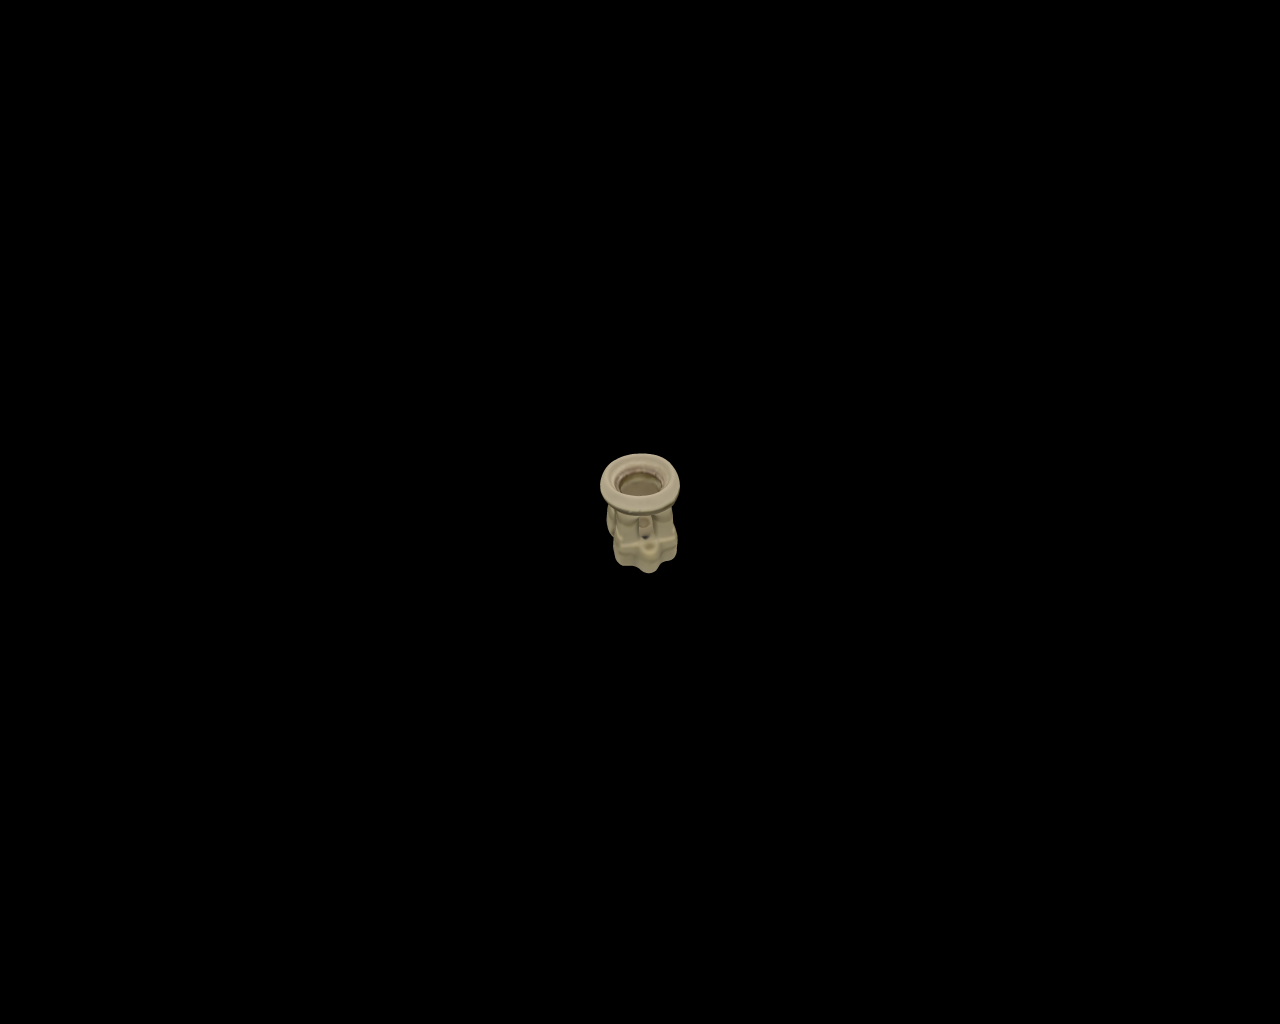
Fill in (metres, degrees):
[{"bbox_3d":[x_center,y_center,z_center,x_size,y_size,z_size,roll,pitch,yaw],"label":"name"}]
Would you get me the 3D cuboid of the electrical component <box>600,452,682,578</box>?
[{"bbox_3d":[0.001,-0.003,0.650,0.048,0.055,0.066,-8,44,-8],"label":"electrical component"}]
